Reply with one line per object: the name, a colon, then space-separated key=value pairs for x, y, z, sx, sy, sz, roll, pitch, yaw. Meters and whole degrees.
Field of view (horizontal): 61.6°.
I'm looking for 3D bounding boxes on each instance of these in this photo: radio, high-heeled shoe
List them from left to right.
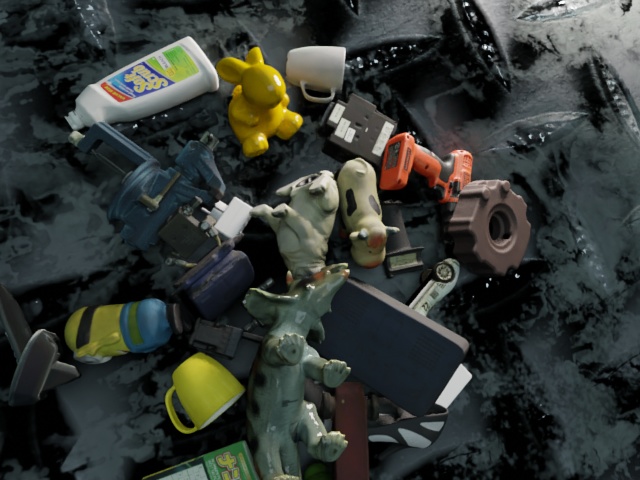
high-heeled shoe: x=0.083 y=0.258 z=0.849 sx=0.248 sy=0.086 sz=0.145 roll=42 pitch=104 yaw=-17
radio: x=0.102 y=0.163 z=0.846 sx=0.230 sy=0.073 sz=0.131 roll=29 pitch=96 yaw=22

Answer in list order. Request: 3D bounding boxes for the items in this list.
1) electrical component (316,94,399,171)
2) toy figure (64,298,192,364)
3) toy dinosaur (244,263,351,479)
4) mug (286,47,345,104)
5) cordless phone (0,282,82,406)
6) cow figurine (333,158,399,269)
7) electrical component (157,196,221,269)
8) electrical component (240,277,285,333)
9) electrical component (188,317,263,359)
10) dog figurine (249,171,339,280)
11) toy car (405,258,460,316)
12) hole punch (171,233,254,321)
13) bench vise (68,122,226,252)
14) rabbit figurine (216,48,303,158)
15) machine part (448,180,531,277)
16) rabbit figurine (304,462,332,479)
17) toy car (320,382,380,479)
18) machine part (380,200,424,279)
electrical component: x=0.065 y=-0.199 z=0.993 sx=0.134 sy=0.058 sz=0.115 roll=28 pitch=70 yaw=-5
toy figure: x=-0.289 y=0.130 z=0.806 sx=0.180 sy=0.082 sz=0.089 roll=-17 pitch=59 yaw=5
toy dinosaur: x=-0.052 y=0.224 z=0.765 sx=0.131 sy=0.192 sz=0.404 roll=10 pitch=91 yaw=-24
mug: x=-0.010 y=-0.305 z=0.996 sx=0.107 sy=0.081 sz=0.109 roll=7 pitch=81 yaw=1
cordless phone: x=-0.416 y=0.134 z=0.751 sx=0.089 sy=0.146 sz=0.184 roll=-26 pitch=87 yaw=-25
cow figurine: x=0.074 y=-0.046 z=0.922 sx=0.085 sy=0.127 sz=0.195 roll=-6 pitch=76 yaw=-11
electrical component: x=-0.198 y=-0.006 z=0.808 sx=0.102 sy=0.045 sz=0.078 roll=-37 pitch=115 yaw=6
electrical component: x=-0.101 y=0.110 z=0.897 sx=0.094 sy=0.021 sz=0.063 roll=-42 pitch=88 yaw=-18
electrical component: x=-0.146 y=0.162 z=0.849 sx=0.119 sy=0.075 sz=0.048 roll=20 pitch=72 yaw=-10
dog figurine: x=-0.005 y=-0.002 z=0.908 sx=0.172 sy=0.121 sz=0.190 roll=-35 pitch=111 yaw=-17
toy car: x=0.176 y=0.110 z=0.934 sx=0.056 sy=0.073 sz=0.202 roll=42 pitch=72 yaw=3
hole punch: x=-0.162 y=0.065 z=0.850 sx=0.142 sy=0.116 sz=0.092 roll=-41 pitch=96 yaw=-18
bench vise: x=-0.277 y=-0.112 z=0.845 sx=0.240 sy=0.129 sz=0.223 roll=36 pitch=97 yaw=-3
rabbit figurine: x=-0.098 y=-0.244 z=0.907 sx=0.122 sy=0.173 sz=0.162 roll=-23 pitch=87 yaw=-13
machine part: x=0.313 y=-0.020 z=0.977 sx=0.179 sy=0.056 sz=0.179 roll=0 pitch=89 yaw=-34
rabbit figurine: x=-0.042 y=0.415 z=0.784 sx=0.170 sy=0.121 sz=0.159 roll=-23 pitch=76 yaw=-20
toy car: x=0.044 y=0.309 z=0.776 sx=0.089 sy=0.053 sz=0.202 roll=1 pitch=62 yaw=-6
machine part: x=0.138 y=-0.005 z=0.974 sx=0.084 sy=0.039 sz=0.139 roll=-15 pitch=82 yaw=-8
